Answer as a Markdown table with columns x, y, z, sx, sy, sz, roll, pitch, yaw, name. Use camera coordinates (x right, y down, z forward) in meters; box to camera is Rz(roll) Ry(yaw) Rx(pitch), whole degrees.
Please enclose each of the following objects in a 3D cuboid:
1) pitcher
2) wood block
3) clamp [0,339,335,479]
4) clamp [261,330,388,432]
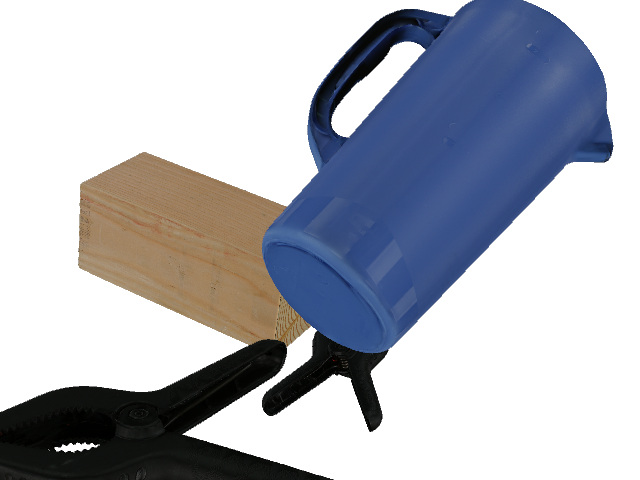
| x | y | z | sx | sy | sz | roll | pitch | yaw | name |
| --- | --- | --- | --- | --- | --- | --- | --- | --- | --- |
| 0.066 | -0.049 | 0.716 | 0.242 | 0.145 | 0.149 | -46 | 30 | -25 | pitcher |
| -0.099 | 0.007 | 0.918 | 0.206 | 0.090 | 0.090 | 22 | 32 | 22 | wood block |
| -0.096 | 0.105 | 0.590 | 0.210 | 0.036 | 0.164 | -1 | 24 | -9 | clamp |
| 0.030 | 0.123 | 1.062 | 0.120 | 0.039 | 0.171 | 16 | 47 | 23 | clamp |
